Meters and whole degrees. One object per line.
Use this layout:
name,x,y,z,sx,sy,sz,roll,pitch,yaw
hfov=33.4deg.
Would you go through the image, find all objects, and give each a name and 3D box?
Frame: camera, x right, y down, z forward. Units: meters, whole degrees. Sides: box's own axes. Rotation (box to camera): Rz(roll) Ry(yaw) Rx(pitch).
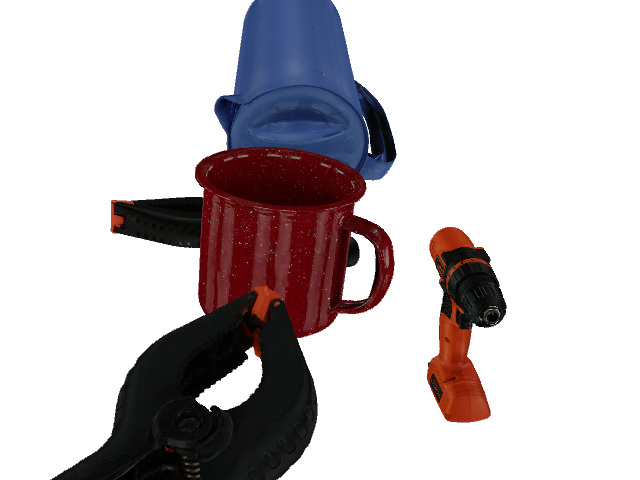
mug,-0.014,0.005,0.586,0.117,0.081,0.093,16,25,20
pitcher,-0.016,-0.156,1.082,0.145,0.149,0.243,-16,38,11
power drill,0.157,0.099,1.151,0.057,0.188,0.184,-2,25,-6
clamp,-0.066,-0.012,0.870,0.210,0.036,0.164,2,13,-8
clamp,-0.042,0.087,0.399,0.120,0.039,0.171,24,49,17
